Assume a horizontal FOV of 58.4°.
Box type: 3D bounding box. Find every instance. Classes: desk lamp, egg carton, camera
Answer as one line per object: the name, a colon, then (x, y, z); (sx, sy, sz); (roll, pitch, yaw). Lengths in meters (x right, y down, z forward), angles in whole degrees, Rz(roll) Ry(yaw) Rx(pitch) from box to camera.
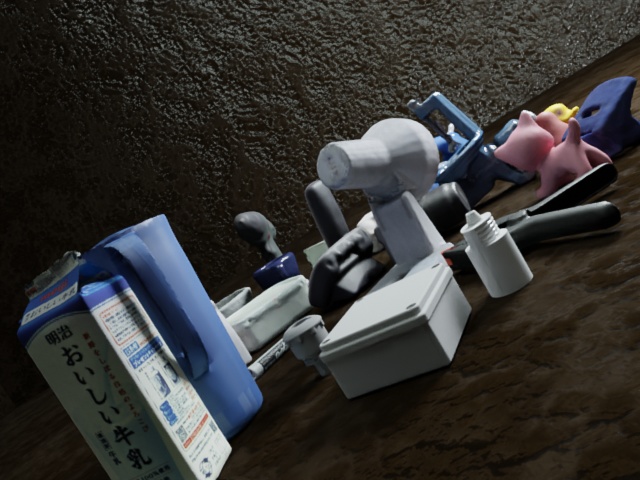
desk lamp: (0.094, -0.049, 0.762); (0.117, 0.213, 0.204); (-27, 7, 40)
egg carton: (0.137, -0.032, 1.190); (0.107, 0.069, 0.150); (-29, 5, 19)
camera: (0.165, -0.043, 0.929); (0.136, 0.101, 0.143); (-29, 5, 24)

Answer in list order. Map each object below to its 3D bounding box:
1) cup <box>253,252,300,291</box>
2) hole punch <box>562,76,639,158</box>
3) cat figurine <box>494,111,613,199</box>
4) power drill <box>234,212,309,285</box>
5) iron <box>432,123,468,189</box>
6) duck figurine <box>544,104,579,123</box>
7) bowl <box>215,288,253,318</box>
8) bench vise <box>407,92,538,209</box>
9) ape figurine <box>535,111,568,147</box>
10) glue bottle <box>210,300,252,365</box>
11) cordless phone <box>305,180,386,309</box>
cup: (-0.068, 0.083, 1.115); (0.092, 0.095, 0.117); (-32, 5, -14)
hole punch: (0.402, -0.169, 0.816); (0.101, 0.091, 0.108); (-31, 5, -5)
cat figurine: (0.305, -0.122, 0.774); (0.067, 0.118, 0.127); (-34, 6, -27)
power drill: (-0.108, 0.028, 1.243); (0.075, 0.208, 0.229); (-31, 5, 1)
iron: (0.254, -0.150, 1.237); (0.259, 0.141, 0.118); (-34, 6, -34)
duck figurine: (0.418, -0.194, 1.001); (0.078, 0.086, 0.104); (-35, 6, -35)
bowl: (-0.196, 0.168, 1.153); (0.167, 0.075, 0.167); (-31, 5, 3)
bench vise: (0.262, -0.177, 0.994); (0.207, 0.220, 0.121); (-31, 5, 2)
ape figurine: (0.379, -0.166, 0.919); (0.077, 0.092, 0.076); (-28, 6, 30)
glue bottle: (-0.171, 0.123, 0.875); (0.037, 0.173, 0.078); (-35, 6, -37)
cordless phone: (0.008, 0.003, 0.920); (0.094, 0.185, 0.148); (-27, 6, 37)
